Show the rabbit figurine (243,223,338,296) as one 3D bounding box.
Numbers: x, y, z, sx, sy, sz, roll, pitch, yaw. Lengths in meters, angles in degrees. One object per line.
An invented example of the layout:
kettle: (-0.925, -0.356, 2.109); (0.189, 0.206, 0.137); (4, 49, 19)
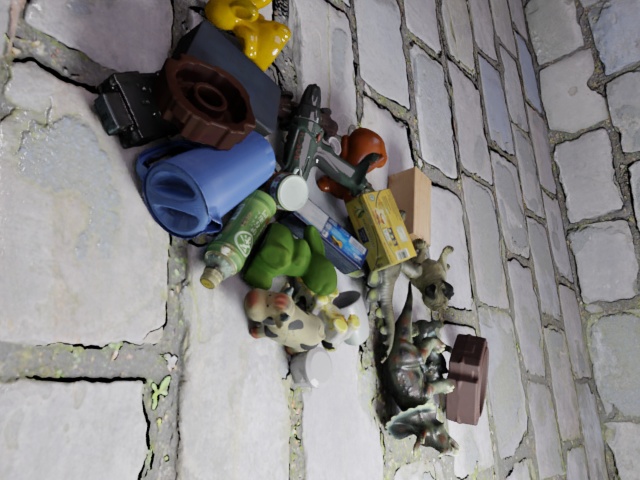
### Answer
rabbit figurine: (-0.044, 0.047, 1.047); (0.170, 0.121, 0.159); (30, 31, -11)

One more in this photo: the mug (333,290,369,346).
mug: (0.061, 0.180, 1.167); (0.109, 0.081, 0.107); (-42, 116, -45)

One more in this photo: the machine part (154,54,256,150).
machine part: (-0.193, -0.230, 0.905); (0.179, 0.056, 0.179); (28, 39, -26)

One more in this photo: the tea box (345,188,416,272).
tea box: (0.136, -0.023, 1.211); (0.098, 0.068, 0.169); (-13, 79, -42)

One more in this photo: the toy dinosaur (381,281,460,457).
toy dinosaur: (0.207, 0.307, 1.269); (0.192, 0.131, 0.405); (-5, 72, -46)

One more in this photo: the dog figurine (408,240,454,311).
dog figurine: (0.277, 0.120, 1.380); (0.172, 0.121, 0.190); (86, 11, -50)

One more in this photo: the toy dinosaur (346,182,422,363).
toy dinosaur: (0.143, 0.055, 1.295); (0.198, 0.105, 0.471); (7, 62, -41)

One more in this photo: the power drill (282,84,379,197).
power drill: (0.024, -0.202, 1.178); (0.207, 0.086, 0.232); (25, 81, -22)

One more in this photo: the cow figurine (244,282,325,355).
cow figurine: (-0.064, 0.146, 0.989); (0.194, 0.127, 0.085); (37, 48, -39)

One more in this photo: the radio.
radio: (-0.182, -0.307, 1.060); (0.229, 0.073, 0.131); (35, 51, -39)

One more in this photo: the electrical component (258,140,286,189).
electrical component: (-0.107, -0.139, 1.105); (0.119, 0.048, 0.075); (53, 44, -24)

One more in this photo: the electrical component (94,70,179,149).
electrical component: (-0.303, -0.217, 0.893); (0.134, 0.058, 0.114); (-34, 101, -51)

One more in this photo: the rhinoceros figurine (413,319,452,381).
rhinoceros figurine: (0.291, 0.298, 1.400); (0.112, 0.073, 0.190); (-9, 84, -52)

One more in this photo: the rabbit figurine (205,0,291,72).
rabbit figurine: (-0.155, -0.435, 1.098); (0.173, 0.162, 0.122); (36, 62, -14)

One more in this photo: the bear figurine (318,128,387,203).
bear figurine: (0.082, -0.170, 1.308); (0.196, 0.120, 0.132); (-63, 173, -11)

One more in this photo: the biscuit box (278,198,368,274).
biscuit box: (0.010, -0.008, 1.149); (0.202, 0.063, 0.059); (40, 53, -19)

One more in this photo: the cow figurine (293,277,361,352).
cow figurine: (-0.001, 0.141, 1.097); (0.068, 0.098, 0.167); (-13, 57, -44)

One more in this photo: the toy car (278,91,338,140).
toy car: (-0.029, -0.284, 1.250); (0.202, 0.053, 0.089); (12, 71, -49)

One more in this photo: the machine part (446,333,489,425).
machine part: (0.393, 0.368, 1.422); (0.201, 0.087, 0.201); (-46, 137, -56)
